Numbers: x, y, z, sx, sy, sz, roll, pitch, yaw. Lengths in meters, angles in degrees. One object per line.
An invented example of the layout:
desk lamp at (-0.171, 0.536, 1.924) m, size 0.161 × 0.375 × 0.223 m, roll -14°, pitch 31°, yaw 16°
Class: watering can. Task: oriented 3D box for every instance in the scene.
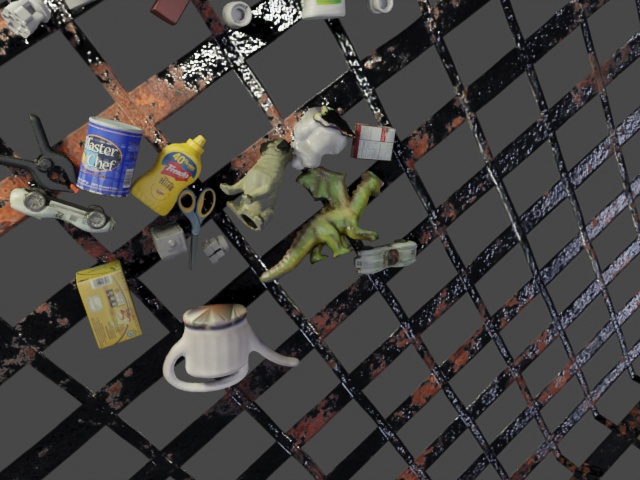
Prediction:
watering can at (-0.214, 0.260, 1.284) m, size 0.349 × 0.105 × 0.221 m, roll -7°, pitch 108°, yaw -24°

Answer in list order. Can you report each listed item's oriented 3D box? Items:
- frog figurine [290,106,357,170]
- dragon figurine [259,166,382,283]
frog figurine at (-0.007, -0.242, 1.260) m, size 0.137 × 0.125 × 0.156 m, roll 8°, pitch 139°, yaw -38°
dragon figurine at (0.004, -0.067, 1.323) m, size 0.413 × 0.122 × 0.242 m, roll -21°, pitch 97°, yaw -23°
